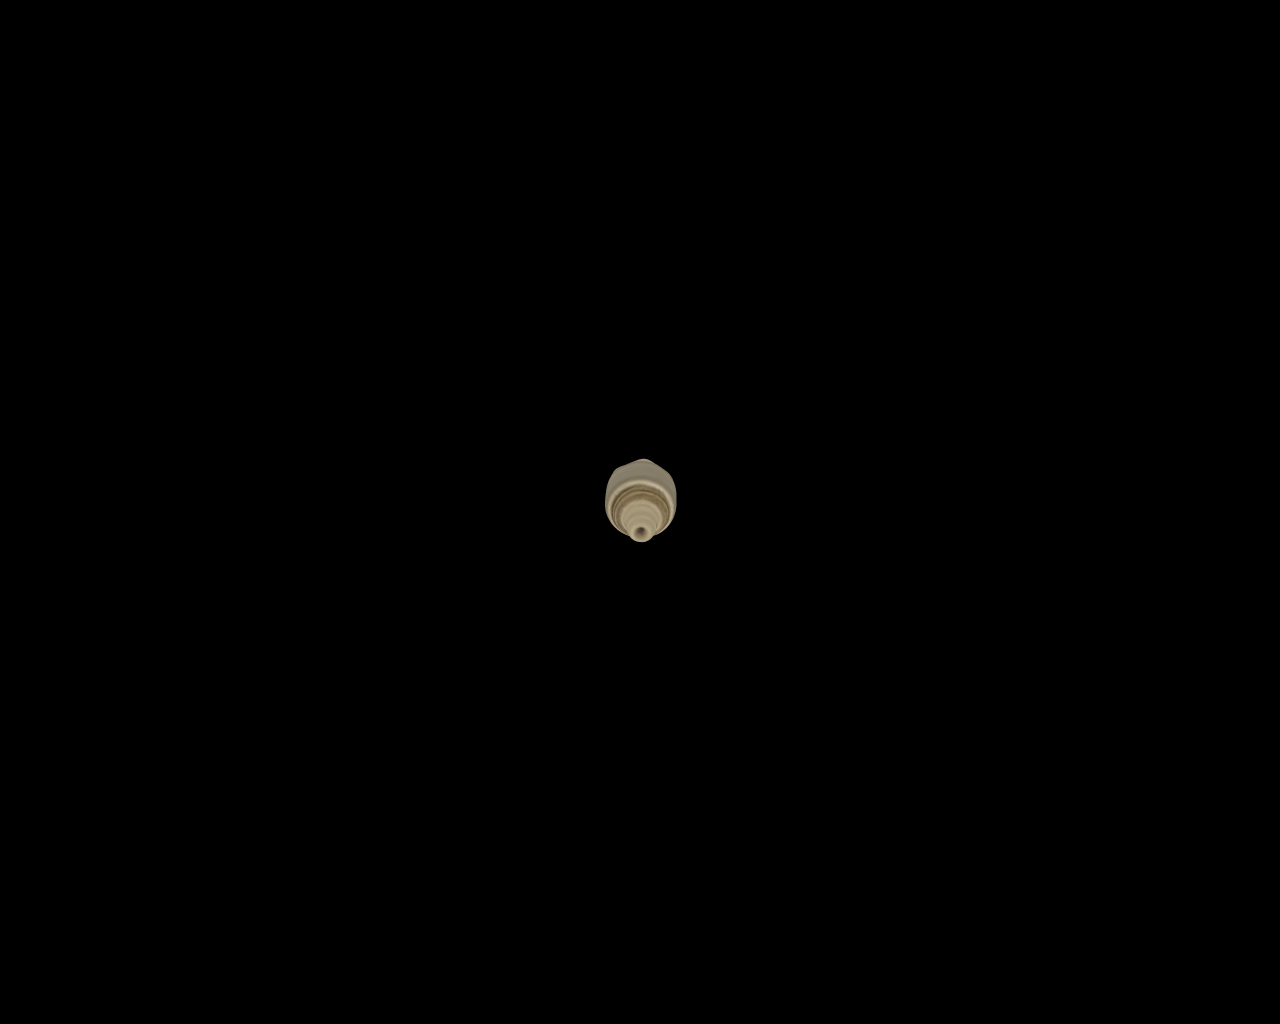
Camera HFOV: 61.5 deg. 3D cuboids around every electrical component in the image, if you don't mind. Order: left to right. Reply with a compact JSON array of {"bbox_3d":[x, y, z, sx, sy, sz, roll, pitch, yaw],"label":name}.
[{"bbox_3d":[0.001,-0.003,0.650,0.043,0.043,0.062,0,30,0],"label":"electrical component"}]
